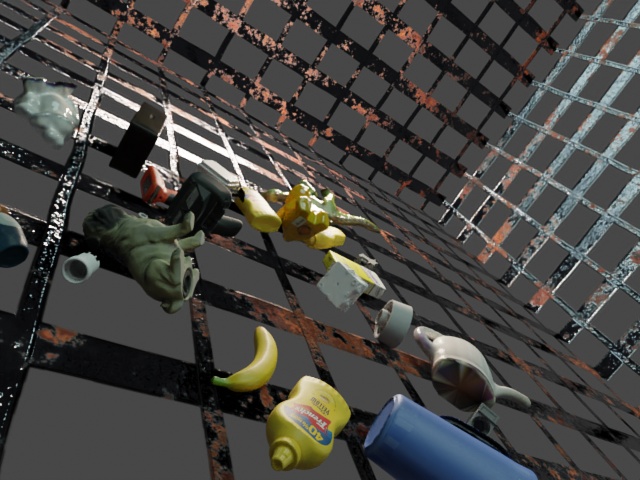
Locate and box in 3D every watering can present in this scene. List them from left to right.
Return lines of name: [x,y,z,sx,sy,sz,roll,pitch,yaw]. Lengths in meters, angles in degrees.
watering can: [0.369,0.328,1.217,0.103,0.348,0.226,-56,176,16]

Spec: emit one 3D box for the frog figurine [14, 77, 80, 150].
frog figurine: [-0.588,-0.262,1.123,0.137,0.122,0.161,15,59,-71]

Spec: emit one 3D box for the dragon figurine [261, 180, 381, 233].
dragon figurine: [0.005,-0.083,1.655,0.246,0.411,0.120,-59,170,-71]
